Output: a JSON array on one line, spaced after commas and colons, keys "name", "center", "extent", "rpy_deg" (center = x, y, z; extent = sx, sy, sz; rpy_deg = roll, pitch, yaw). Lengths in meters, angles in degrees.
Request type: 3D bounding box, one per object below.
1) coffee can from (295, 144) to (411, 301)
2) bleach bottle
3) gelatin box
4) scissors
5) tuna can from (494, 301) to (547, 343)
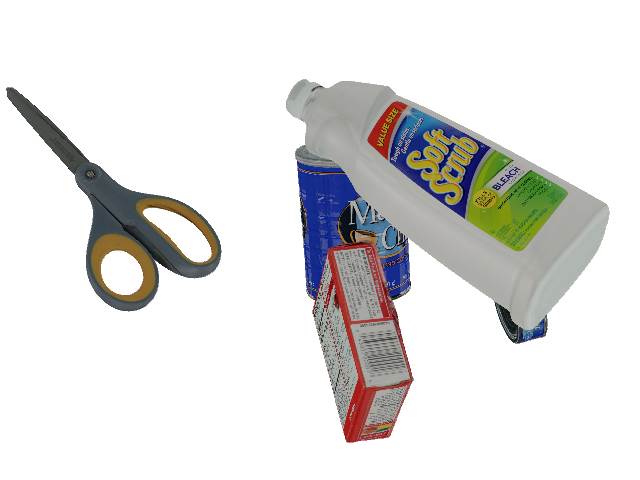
[{"name": "coffee can", "center": [0.032, -0.020, 1.014], "extent": [0.103, 0.140, 0.103], "rpy_deg": [-4, 17, 1]}, {"name": "bleach bottle", "center": [0.073, -0.044, 0.765], "extent": [0.251, 0.102, 0.068], "rpy_deg": [33, -29, 24]}, {"name": "gelatin box", "center": [0.022, 0.056, 0.591], "extent": [0.030, 0.089, 0.073], "rpy_deg": [-7, -32, -12]}, {"name": "scissors", "center": [-0.160, -0.025, 0.715], "extent": [0.202, 0.096, 0.016], "rpy_deg": [31, -29, 11]}, {"name": "tuna can", "center": [0.224, 0.072, 1.207], "extent": [0.033, 0.086, 0.086], "rpy_deg": [-15, 1, -6]}]
